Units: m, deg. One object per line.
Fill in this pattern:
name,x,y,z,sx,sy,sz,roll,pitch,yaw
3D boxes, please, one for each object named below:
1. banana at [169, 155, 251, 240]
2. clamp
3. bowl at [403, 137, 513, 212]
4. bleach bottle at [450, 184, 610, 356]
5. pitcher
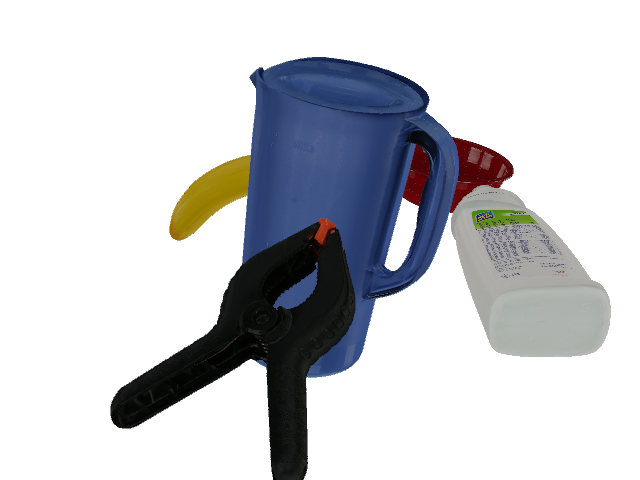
banana,-0.080,-0.047,1.052,0.198,0.069,0.037,-12,20,28
clamp,-0.024,0.062,0.602,0.120,0.171,0.039,28,-27,25
bowl,0.142,-0.076,1.257,0.162,0.055,0.162,8,24,-4
bleach bottle,0.177,0.012,0.962,0.102,0.068,0.251,-1,26,-1
pitcher,0.009,-0.013,0.848,0.145,0.243,0.149,3,26,-14
